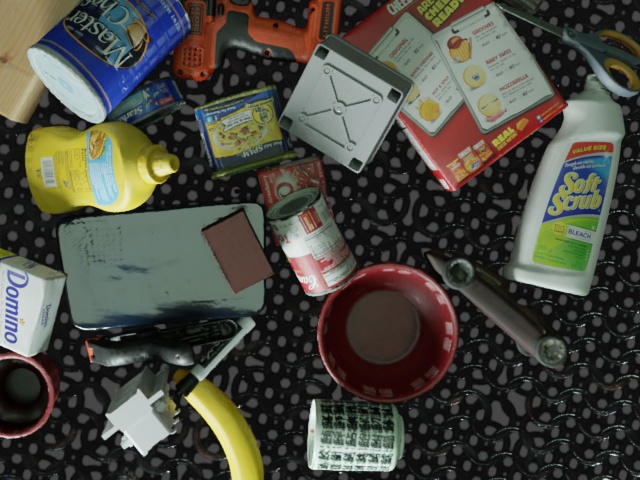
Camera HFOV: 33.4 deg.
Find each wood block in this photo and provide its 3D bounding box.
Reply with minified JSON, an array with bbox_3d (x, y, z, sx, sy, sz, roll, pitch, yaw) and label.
[{"bbox_3d":[-0.315,-0.240,1.161,0.091,0.090,0.206,30,91,-6],"label":"wood block"}]

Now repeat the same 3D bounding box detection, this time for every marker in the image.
[{"bbox_3d":[-0.120,0.133,1.213,0.020,0.020,0.121,45,72,-5],"label":"marker"}]

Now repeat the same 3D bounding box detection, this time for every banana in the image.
[{"bbox_3d":[-0.108,0.235,1.228,0.069,0.037,0.198,-18,94,-3],"label":"banana"}]

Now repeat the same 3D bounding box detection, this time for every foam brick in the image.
[{"bbox_3d":[-0.087,0.012,1.137,0.051,0.053,0.078,-27,96,-4],"label":"foam brick"}]

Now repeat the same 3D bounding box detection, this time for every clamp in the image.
[{"bbox_3d":[-0.179,0.114,1.191,0.172,0.120,0.039,-2,95,31],"label":"clamp"}]

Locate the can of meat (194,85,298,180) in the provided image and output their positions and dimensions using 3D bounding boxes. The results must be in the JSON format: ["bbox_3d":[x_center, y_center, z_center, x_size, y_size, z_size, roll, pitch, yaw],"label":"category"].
[{"bbox_3d":[-0.085,-0.121,1.200,0.102,0.057,0.084,-16,92,-4],"label":"can of meat"}]

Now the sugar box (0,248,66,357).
[{"bbox_3d":[-0.371,0.052,1.165,0.176,0.048,0.093,20,102,17],"label":"sugar box"}]

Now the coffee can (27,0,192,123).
[{"bbox_3d":[-0.218,-0.206,1.112,0.103,0.103,0.140,43,70,-5],"label":"coffee can"}]

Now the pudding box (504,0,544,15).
[{"bbox_3d":[0.222,-0.323,1.217,0.113,0.039,0.090,34,90,-5],"label":"pudding box"}]

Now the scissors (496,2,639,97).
[{"bbox_3d":[0.288,-0.211,1.193,0.201,0.016,0.096,5,61,-27],"label":"scissors"}]

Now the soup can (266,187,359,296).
[{"bbox_3d":[-0.008,0.001,1.177,0.068,0.068,0.102,-28,111,-2],"label":"soup can"}]

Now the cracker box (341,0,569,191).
[{"bbox_3d":[0.148,-0.187,1.205,0.164,0.072,0.213,-37,94,-2],"label":"cracker box"}]

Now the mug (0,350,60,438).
[{"bbox_3d":[-0.345,0.172,1.186,0.117,0.081,0.093,-37,95,-1],"label":"mug"}]

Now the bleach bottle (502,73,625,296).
[{"bbox_3d":[0.286,-0.067,1.226,0.102,0.068,0.251,12,90,-5],"label":"bleach bottle"}]

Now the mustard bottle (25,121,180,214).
[{"bbox_3d":[-0.229,-0.078,1.143,0.192,0.058,0.096,0,99,33],"label":"mustard bottle"}]

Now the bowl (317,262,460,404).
[{"bbox_3d":[0.075,0.103,1.224,0.162,0.055,0.162,0,93,-4],"label":"bowl"}]

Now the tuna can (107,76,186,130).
[{"bbox_3d":[-0.193,-0.147,1.177,0.086,0.086,0.034,-27,94,-2],"label":"tuna can"}]

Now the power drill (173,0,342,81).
[{"bbox_3d":[-0.070,-0.265,1.194,0.187,0.057,0.184,5,97,-1],"label":"power drill"}]

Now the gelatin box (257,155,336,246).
[{"bbox_3d":[-0.026,-0.044,1.213,0.073,0.030,0.089,-14,107,-4],"label":"gelatin box"}]
